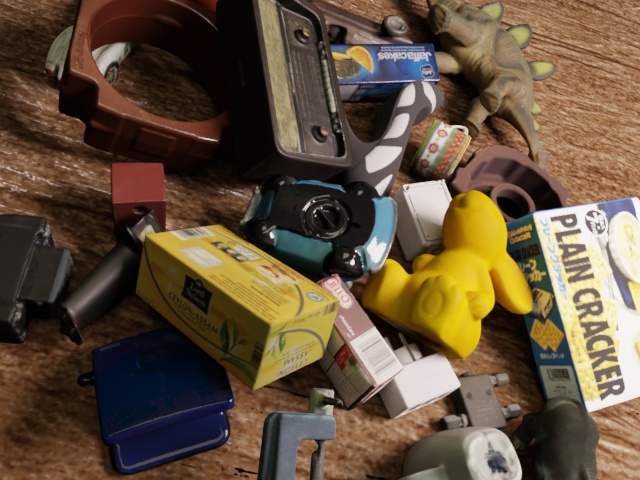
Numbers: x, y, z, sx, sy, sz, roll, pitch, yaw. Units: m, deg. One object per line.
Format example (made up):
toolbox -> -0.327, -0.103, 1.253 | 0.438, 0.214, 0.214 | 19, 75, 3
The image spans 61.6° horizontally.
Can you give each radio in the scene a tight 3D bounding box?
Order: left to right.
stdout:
radio -> -0.041, -0.179, 0.628 | 0.131, 0.073, 0.229 | 5, 71, -47

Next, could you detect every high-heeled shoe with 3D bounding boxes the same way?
high-heeled shoe -> 0.115, -0.126, 0.721 | 0.249, 0.086, 0.145 | -21, 88, -36

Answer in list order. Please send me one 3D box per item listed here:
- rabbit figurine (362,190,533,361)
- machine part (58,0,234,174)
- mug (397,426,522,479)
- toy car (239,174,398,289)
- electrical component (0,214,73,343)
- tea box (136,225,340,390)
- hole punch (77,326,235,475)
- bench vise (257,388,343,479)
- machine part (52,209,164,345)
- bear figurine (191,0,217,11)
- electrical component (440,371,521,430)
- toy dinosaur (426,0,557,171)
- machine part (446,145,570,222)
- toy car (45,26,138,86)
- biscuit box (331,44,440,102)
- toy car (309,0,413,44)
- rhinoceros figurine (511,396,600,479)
rabbit figurine -> 0.156, 0.036, 0.573 | 0.162, 0.122, 0.173 | 30, 75, -24
machine part -> -0.187, -0.189, 0.629 | 0.201, 0.087, 0.201 | 13, 62, -28
mug -> 0.120, 0.206, 0.483 | 0.109, 0.107, 0.081 | 1, 57, -18
toy car -> -0.001, -0.002, 0.583 | 0.162, 0.102, 0.109 | 10, 59, 9
electrical component -> -0.309, 0.032, 0.504 | 0.134, 0.058, 0.115 | 6, 59, -11
tea box -> -0.079, 0.052, 0.496 | 0.170, 0.068, 0.098 | 31, 25, 32
hole punch -> -0.139, 0.128, 0.474 | 0.142, 0.092, 0.116 | -13, 59, -19
bench vise -> -0.030, 0.234, 0.404 | 0.223, 0.129, 0.240 | 11, 73, -18
machine part -> -0.195, 0.037, 0.518 | 0.039, 0.084, 0.139 | 18, 54, 30
bear figurine -> -0.123, -0.316, 0.756 | 0.195, 0.120, 0.132 | 54, 13, -9
electrical component -> 0.165, 0.171, 0.568 | 0.094, 0.021, 0.063 | -5, 60, -18
toy dinosaur -> 0.243, -0.305, 0.849 | 0.198, 0.105, 0.471 | -16, 73, -32
machine part -> 0.244, -0.038, 0.704 | 0.179, 0.056, 0.179 | 7, 58, -12
toy car -> -0.279, -0.267, 0.702 | 0.073, 0.056, 0.202 | 20, 55, -3
biscuit box -> 0.065, -0.236, 0.761 | 0.203, 0.059, 0.062 | -6, 81, -16
toy car -> 0.037, -0.310, 0.799 | 0.202, 0.089, 0.053 | 22, 55, -3
rhinoceros figurine -> 0.230, 0.241, 0.490 | 0.073, 0.112, 0.190 | 22, 48, -4
